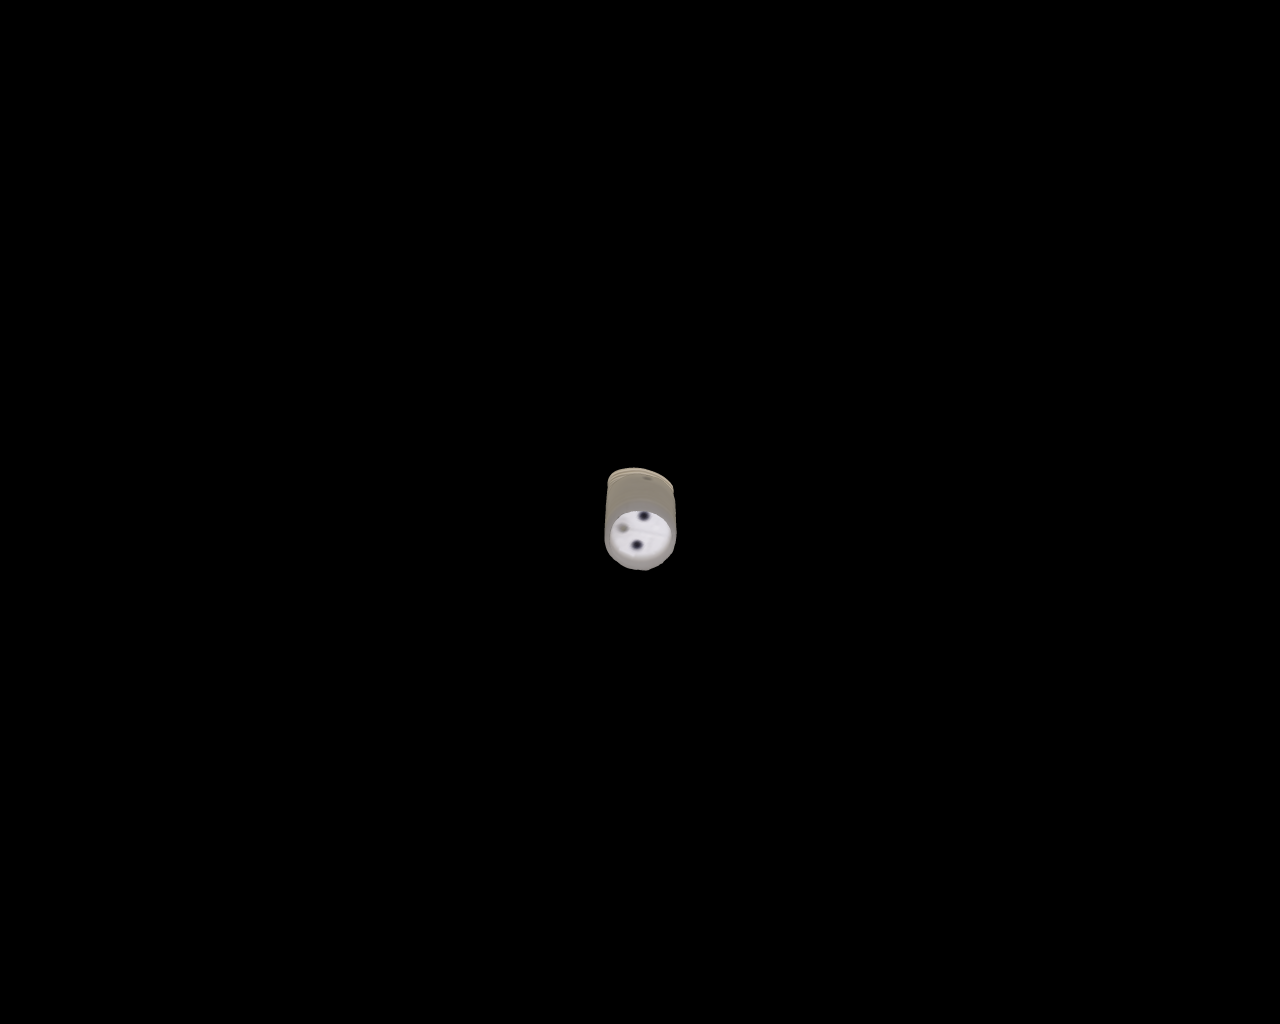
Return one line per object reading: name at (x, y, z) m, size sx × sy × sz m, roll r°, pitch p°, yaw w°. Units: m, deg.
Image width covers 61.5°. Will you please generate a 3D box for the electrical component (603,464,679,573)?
electrical component at (0.001, -0.003, 0.650) m, size 0.043 × 0.043 × 0.081 m, roll 0°, pitch 29°, yaw 0°
